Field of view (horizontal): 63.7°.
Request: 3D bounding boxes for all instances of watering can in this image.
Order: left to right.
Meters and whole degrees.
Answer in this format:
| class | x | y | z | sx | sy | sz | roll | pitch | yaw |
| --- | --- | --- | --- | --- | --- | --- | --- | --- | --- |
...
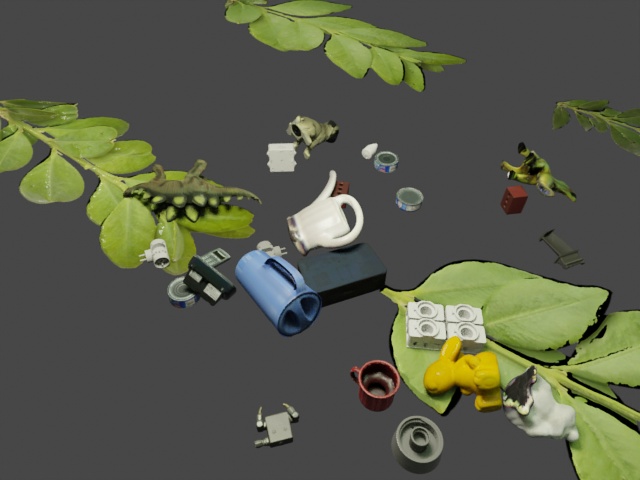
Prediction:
| class | x | y | z | sx | sy | sz | roll | pitch | yaw |
| --- | --- | --- | --- | --- | --- | --- | --- | --- | --- |
| watering can | 0.005 | -0.078 | 1.541 | 0.224 | 0.102 | 0.355 | -24 | 38 | 3 |

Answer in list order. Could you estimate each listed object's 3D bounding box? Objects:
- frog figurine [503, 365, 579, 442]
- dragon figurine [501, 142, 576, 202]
| class | x | y | z | sx | sy | sz | roll | pitch | yaw |
| --- | --- | --- | --- | --- | --- | --- | --- | --- | --- |
| frog figurine | 0.491 | 0.377 | 1.143 | 0.158 | 0.120 | 0.140 | 40 | 36 | -12 |
| dragon figurine | 0.740 | -0.197 | 1.672 | 0.242 | 0.120 | 0.420 | 20 | 31 | -16 |
